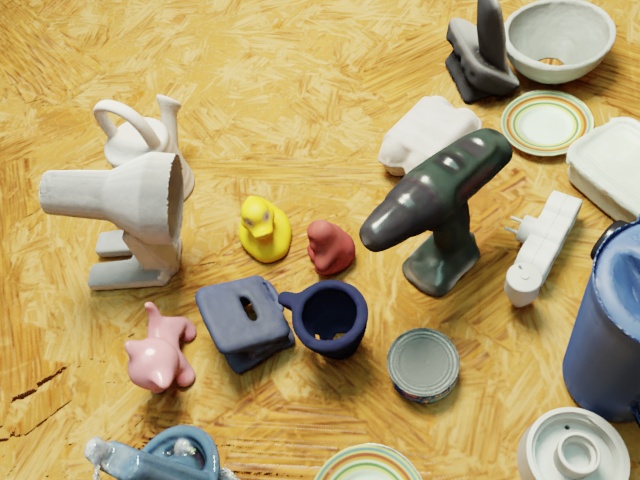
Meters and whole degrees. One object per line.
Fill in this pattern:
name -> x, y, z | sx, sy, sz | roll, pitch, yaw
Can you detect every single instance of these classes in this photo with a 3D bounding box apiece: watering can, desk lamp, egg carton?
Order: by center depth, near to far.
desk lamp -> -0.260, -0.024, 0.776 | 0.203, 0.214, 0.118 | -6, 57, 8
egg carton -> 0.163, -0.148, 0.854 | 0.107, 0.069, 0.150 | 34, 70, 28
watering can -> -0.270, -0.145, 0.868 | 0.100, 0.194, 0.173 | -1, 58, 12

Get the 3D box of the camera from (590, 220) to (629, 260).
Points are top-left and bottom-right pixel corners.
camera -> 0.407, 0.021, 0.675 | 0.143, 0.101, 0.136 | -40, 58, -14

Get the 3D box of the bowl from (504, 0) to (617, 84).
bowl -> 0.371, -0.302, 0.907 | 0.167, 0.075, 0.167 | -5, 57, 9

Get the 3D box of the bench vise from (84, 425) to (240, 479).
bench vise -> -0.123, 0.241, 0.572 | 0.207, 0.220, 0.121 | -3, 57, 10

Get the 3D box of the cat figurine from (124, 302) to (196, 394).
cat figurine -> -0.205, 0.139, 0.718 | 0.067, 0.118, 0.127 | -14, 56, 3

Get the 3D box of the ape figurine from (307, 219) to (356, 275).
ape figurine -> 0.007, 0.003, 0.776 | 0.076, 0.092, 0.078 | 6, 59, 16

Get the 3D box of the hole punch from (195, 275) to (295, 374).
hole punch -> -0.096, 0.098, 0.737 | 0.101, 0.091, 0.108 | -29, 56, -7

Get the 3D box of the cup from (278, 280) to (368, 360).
cup -> 0.006, 0.105, 0.709 | 0.117, 0.095, 0.092 | 18, 63, 22

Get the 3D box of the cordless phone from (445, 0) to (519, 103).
cordless phone -> 0.248, -0.320, 0.877 | 0.094, 0.185, 0.147 | -19, 56, 0

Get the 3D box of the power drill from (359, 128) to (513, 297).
power drill -> 0.142, -0.022, 0.693 | 0.075, 0.209, 0.230 | 36, 71, 29

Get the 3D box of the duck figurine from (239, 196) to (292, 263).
duck figurine -> -0.087, -0.029, 0.821 | 0.077, 0.086, 0.104 | -20, 56, -1
